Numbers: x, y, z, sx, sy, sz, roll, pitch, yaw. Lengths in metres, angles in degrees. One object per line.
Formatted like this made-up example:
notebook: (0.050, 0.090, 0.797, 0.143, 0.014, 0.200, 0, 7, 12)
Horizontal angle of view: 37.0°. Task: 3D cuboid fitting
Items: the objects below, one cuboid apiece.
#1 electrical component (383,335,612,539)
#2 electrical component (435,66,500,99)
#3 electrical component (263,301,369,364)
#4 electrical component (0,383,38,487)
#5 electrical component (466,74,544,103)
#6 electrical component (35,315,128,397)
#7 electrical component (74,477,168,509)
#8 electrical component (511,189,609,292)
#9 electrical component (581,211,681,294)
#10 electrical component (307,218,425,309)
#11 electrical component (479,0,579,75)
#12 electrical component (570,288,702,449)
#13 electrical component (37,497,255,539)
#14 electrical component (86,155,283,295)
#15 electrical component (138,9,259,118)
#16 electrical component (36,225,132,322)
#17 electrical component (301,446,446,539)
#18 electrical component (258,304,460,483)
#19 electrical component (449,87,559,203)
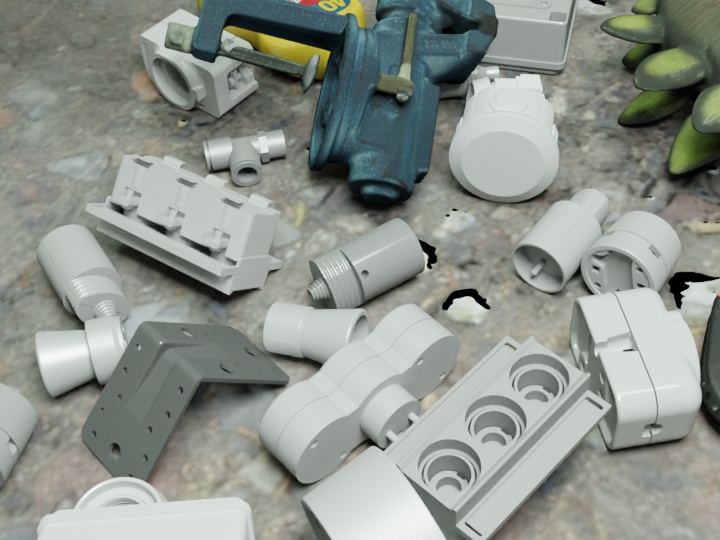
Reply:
electrical component: (0.079, 0.105, 0.639, 0.079, 0.063, 0.121, 35, 59, 29)
electrical component: (0.085, -0.161, 0.893, 0.061, 0.035, 0.035, -5, 48, -4)
electrical component: (-0.031, 0.042, 0.717, 0.065, 0.044, 0.044, 9, 50, 18)
electrical component: (-0.235, 0.101, 0.671, 0.055, 0.055, 0.047, 12, 47, 14)
electrical component: (0.115, -0.128, 0.855, 0.055, 0.048, 0.066, 1, 48, -5)
electrical component: (-0.182, 0.056, 0.712, 0.055, 0.045, 0.045, -14, 49, -9)
electrical component: (-0.133, 0.155, 0.614, 0.078, 0.057, 0.058, 12, 50, 14)
electrical component: (0.148, -0.026, 0.763, 0.043, 0.043, 0.081, 29, 56, 26)
electrical component: (0.187, -0.008, 0.738, 0.055, 0.055, 0.047, 28, 52, 25)
electrical component: (0.000, 0.000, 0.750, 0.081, 0.043, 0.043, -27, 52, -18)
electrical component: (0.131, -0.228, 0.934, 0.109, 0.056, 0.108, 9, 50, 12)
electrical component: (0.175, 0.060, 0.678, 0.059, 0.053, 0.095, -8, 49, -4)
electrical component: (-0.106, 0.178, 0.552, 0.109, 0.108, 0.056, -4, 25, 0)
electrical component: (-0.121, -0.036, 0.769, 0.121, 0.063, 0.079, 24, 14, 23)
electrical component: (-0.139, -0.172, 0.907, 0.089, 0.050, 0.056, 31, 57, 27)
electrical component: (-0.192, 0.009, 0.755, 0.043, 0.043, 0.081, -27, 52, -19)
electrical component: (0.008, 0.156, 0.573, 0.060, 0.108, 0.108, -29, 53, -13)
electrical component: (0.013, 0.085, 0.669, 0.138, 0.052, 0.074, -35, 56, -24)
electrical component: (0.109, -0.094, 0.803, 0.080, 0.080, 0.051, 6, 45, 9)
